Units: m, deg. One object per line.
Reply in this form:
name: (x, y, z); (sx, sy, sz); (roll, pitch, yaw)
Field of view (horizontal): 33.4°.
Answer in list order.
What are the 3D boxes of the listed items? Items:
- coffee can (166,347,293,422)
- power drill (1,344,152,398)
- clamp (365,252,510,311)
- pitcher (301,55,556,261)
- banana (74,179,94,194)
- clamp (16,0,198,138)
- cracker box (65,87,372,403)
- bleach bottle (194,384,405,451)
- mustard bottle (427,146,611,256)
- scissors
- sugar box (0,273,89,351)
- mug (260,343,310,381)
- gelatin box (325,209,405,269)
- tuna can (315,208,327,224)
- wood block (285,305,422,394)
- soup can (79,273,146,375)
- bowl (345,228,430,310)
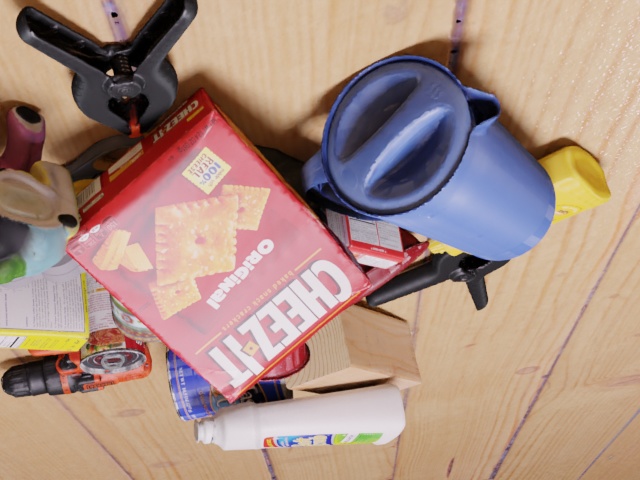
coffee can: (-0.112, 0.164, 1.336); (0.140, 0.103, 0.103); (-11, 156, 2)
power drill: (-0.295, 0.134, 1.256); (0.184, 0.057, 0.188); (-11, 159, -9)
clamp: (0.152, 0.031, 1.234); (0.164, 0.036, 0.210); (-1, 151, -17)
pitcher: (0.107, -0.054, 0.934); (0.242, 0.149, 0.145); (24, 96, -56)
banana: (-0.148, -0.002, 0.931); (0.197, 0.037, 0.070); (29, 130, -12)
clamp: (-0.135, -0.128, 0.775); (0.120, 0.039, 0.171); (-7, 162, 4)
cracker box: (-0.085, 0.010, 0.878); (0.164, 0.072, 0.213); (-40, 117, 5)
bleach bottle: (-0.029, 0.222, 1.295); (0.250, 0.068, 0.103); (-3, 159, -19)
mustard bottle: (0.193, -0.030, 1.093); (0.192, 0.058, 0.096); (-26, 156, 31)
scissors: (-0.226, -0.060, 0.912); (0.201, 0.016, 0.096); (-2, 153, -18)
sugar box: (-0.315, 0.057, 1.035); (0.175, 0.093, 0.048); (6, 150, -30)
mug: (-0.053, 0.088, 1.168); (0.093, 0.117, 0.081); (10, 121, 22)
gelatin box: (0.040, -0.022, 1.012); (0.073, 0.089, 0.030); (13, 149, -41)
tuna can: (-0.007, 0.001, 1.048); (0.086, 0.086, 0.033); (-27, 153, 31)
wood block: (0.038, 0.142, 1.343); (0.091, 0.090, 0.205); (-22, 158, 24)
soup can: (-0.221, 0.081, 1.114); (0.068, 0.102, 0.068); (-9, 155, -4)
bowl: (0.034, 0.027, 1.116); (0.162, 0.055, 0.162); (-32, 170, -7)
